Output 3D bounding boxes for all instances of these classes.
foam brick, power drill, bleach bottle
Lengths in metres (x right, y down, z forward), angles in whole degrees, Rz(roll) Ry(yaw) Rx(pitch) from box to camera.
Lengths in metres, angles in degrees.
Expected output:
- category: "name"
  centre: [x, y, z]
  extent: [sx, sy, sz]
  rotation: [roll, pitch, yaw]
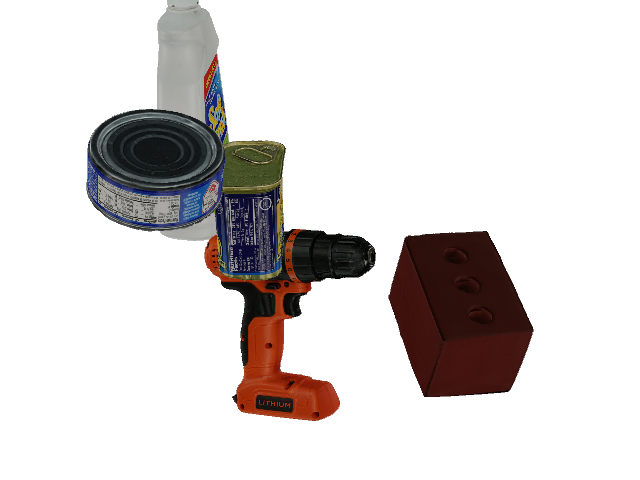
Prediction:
- category: "foam brick"
  centre: [0.076, 0.041, 0.594]
  extent: [0.053, 0.078, 0.051]
  rotation: [-3, -44, -16]
- category: "power drill"
  centre: [-0.025, 0.081, 1.061]
  extent: [0.185, 0.188, 0.057]
  rotation: [1, 10, 30]
- category: "bleach bottle"
  centre: [-0.134, -0.133, 1.091]
  extent: [0.068, 0.251, 0.102]
  rotation: [5, 28, 15]

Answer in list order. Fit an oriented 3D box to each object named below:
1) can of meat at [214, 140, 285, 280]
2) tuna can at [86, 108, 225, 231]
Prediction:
- category: "can of meat"
  centre: [-0.058, -0.026, 0.877]
  extent: [0.057, 0.084, 0.102]
  rotation: [-1, 26, 1]
- category: "tuna can"
  centre: [-0.102, -0.046, 0.666]
  extent: [0.086, 0.034, 0.086]
  rotation: [6, 40, -5]
